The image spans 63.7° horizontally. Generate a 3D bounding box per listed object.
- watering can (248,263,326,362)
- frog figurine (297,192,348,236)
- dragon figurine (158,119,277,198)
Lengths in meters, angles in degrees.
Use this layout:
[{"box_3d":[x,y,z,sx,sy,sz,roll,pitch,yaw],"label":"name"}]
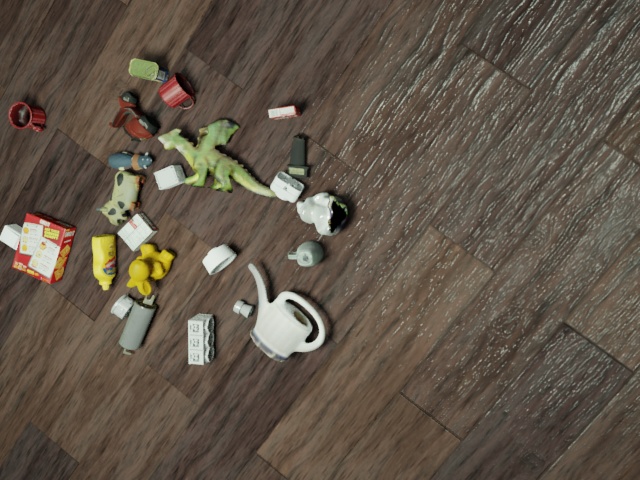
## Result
[{"box_3d":[-0.147,0.252,1.690,0.348,0.104,0.223,39,101,5],"label":"watering can"},{"box_3d":[0.005,-0.083,1.650,0.159,0.124,0.136,3,109,47],"label":"frog figurine"},{"box_3d":[-0.325,-0.278,1.689,0.410,0.122,0.243,8,90,-3],"label":"dragon figurine"}]
